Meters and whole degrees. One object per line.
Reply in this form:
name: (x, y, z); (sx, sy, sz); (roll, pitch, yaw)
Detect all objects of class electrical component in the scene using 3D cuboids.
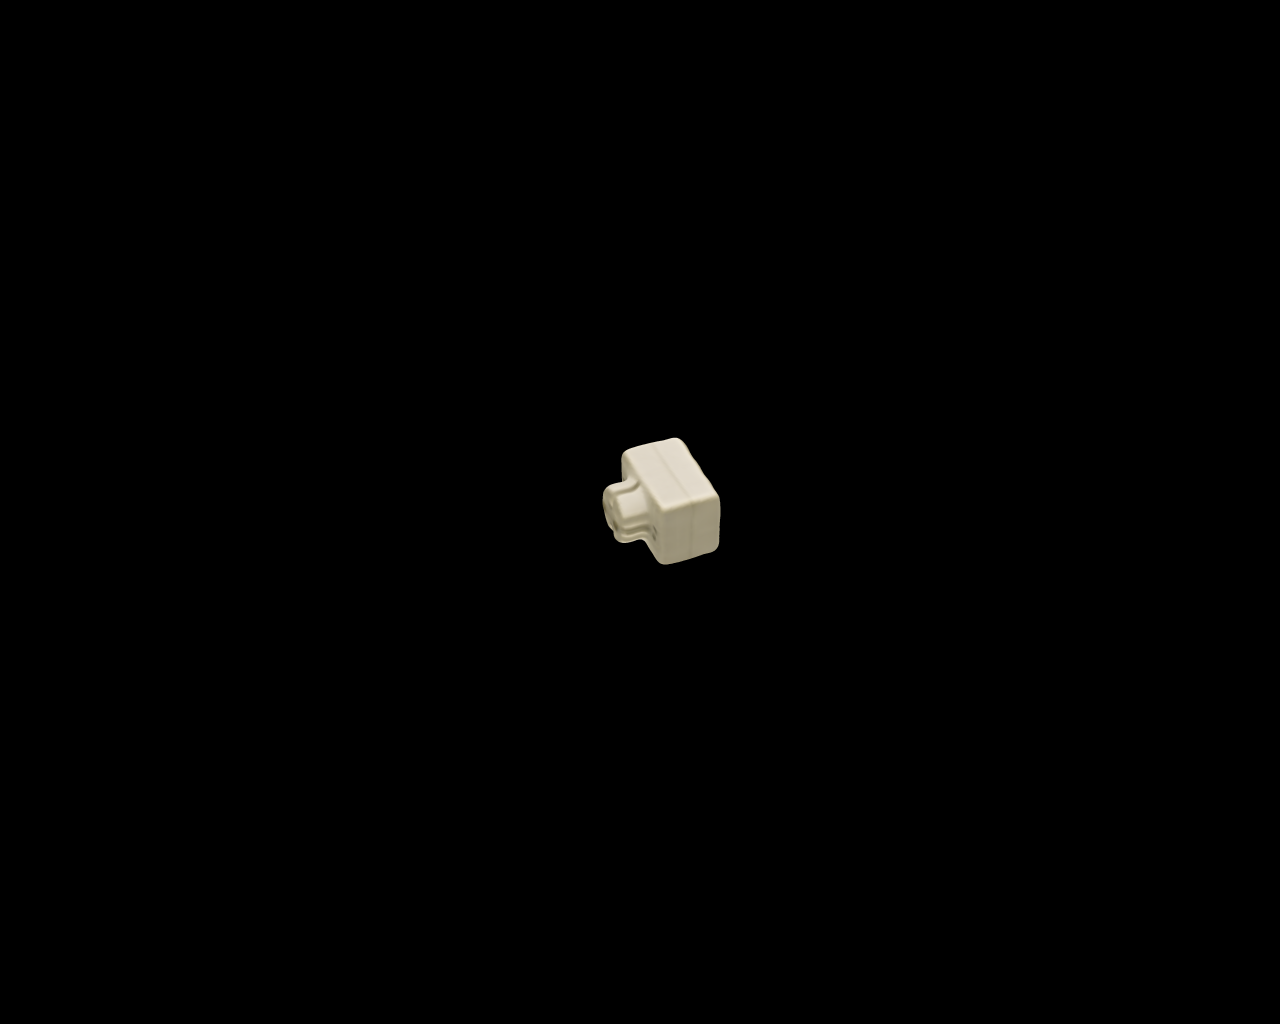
electrical component: (0.001, -0.003, 0.650); (0.077, 0.047, 0.066); (-14, 42, -16)
